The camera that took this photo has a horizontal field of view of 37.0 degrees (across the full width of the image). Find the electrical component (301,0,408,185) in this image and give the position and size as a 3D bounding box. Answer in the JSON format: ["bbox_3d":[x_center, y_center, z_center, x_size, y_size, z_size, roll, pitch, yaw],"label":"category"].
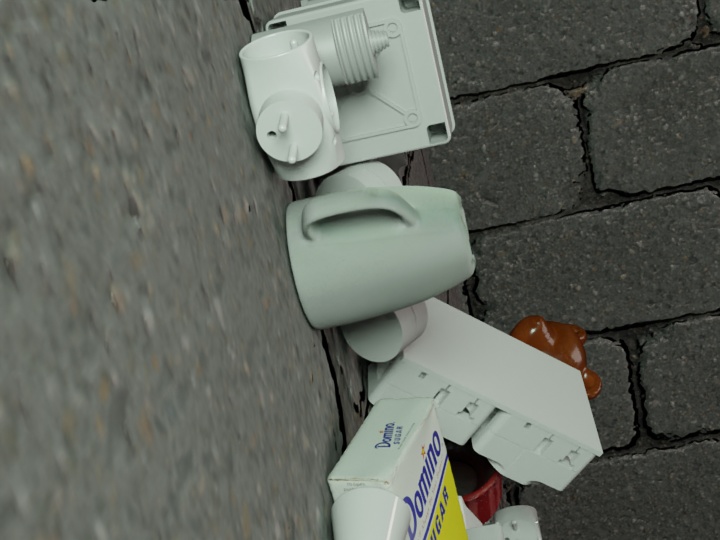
[{"bbox_3d":[-0.003,-0.150,0.913,0.089,0.062,0.150,65,16,-61],"label":"electrical component"}]

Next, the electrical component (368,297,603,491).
[{"bbox_3d":[0.097,0.098,0.883,0.060,0.186,0.105,-55,-162,28],"label":"electrical component"}]

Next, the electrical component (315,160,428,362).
[{"bbox_3d":[0.000,0.000,0.742,0.074,0.052,0.138,-33,117,-51],"label":"electrical component"}]

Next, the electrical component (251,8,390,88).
[{"bbox_3d":[-0.022,-0.134,0.665,0.043,0.081,0.043,-12,90,-83],"label":"electrical component"}]

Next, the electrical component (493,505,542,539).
[{"bbox_3d":[0.150,0.258,1.009,0.079,0.043,0.077,68,13,-54],"label":"electrical component"}]

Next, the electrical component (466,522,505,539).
[{"bbox_3d":[0.077,0.231,0.781,0.061,0.096,0.061,-87,163,-61],"label":"electrical component"}]

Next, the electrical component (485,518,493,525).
[{"bbox_3d":[0.102,0.263,1.054,0.105,0.060,0.186,66,15,-59],"label":"electrical component"}]

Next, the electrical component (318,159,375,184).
[{"bbox_3d":[-0.010,-0.069,0.801,0.043,0.043,0.062,71,12,-45],"label":"electrical component"}]

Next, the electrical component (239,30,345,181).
[{"bbox_3d":[-0.038,-0.086,0.610,0.079,0.044,0.077,-89,165,-60],"label":"electrical component"}]

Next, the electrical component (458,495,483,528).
[{"bbox_3d":[0.071,0.228,0.873,0.096,0.061,0.061,66,14,-58],"label":"electrical component"}]

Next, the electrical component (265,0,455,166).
[{"bbox_3d":[0.002,-0.133,0.740,0.056,0.109,0.108,-72,150,-70],"label":"electrical component"}]

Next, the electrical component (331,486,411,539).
[{"bbox_3d":[0.004,0.153,0.569,0.065,0.044,0.044,-83,160,-54],"label":"electrical component"}]
